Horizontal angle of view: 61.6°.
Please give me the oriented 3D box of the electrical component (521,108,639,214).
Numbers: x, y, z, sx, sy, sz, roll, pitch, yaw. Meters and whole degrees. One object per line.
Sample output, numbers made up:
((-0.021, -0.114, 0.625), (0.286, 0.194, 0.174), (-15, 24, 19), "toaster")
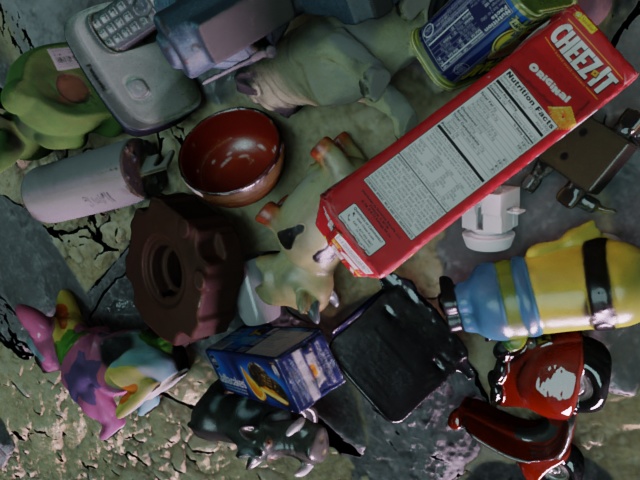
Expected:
((0.237, -0.070, 0.469), (0.078, 0.045, 0.102), (43, 117, 37), "electrical component")

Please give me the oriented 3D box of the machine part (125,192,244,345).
((-0.165, 0.034, 0.629), (0.180, 0.056, 0.179), (9, 103, 41), "machine part")

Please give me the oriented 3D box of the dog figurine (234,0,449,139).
((0.020, -0.190, 0.501), (0.191, 0.121, 0.172), (27, 75, 35), "dog figurine")

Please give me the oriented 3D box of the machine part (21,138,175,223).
((-0.279, -0.070, 0.660), (0.243, 0.079, 0.079), (-8, 102, 24), "machine part")

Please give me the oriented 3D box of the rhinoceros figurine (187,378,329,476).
((-0.073, 0.217, 0.643), (0.191, 0.112, 0.073), (2, 104, 30), "rhinoceros figurine")

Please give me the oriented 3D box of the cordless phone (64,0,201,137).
((-0.161, -0.212, 0.575), (0.184, 0.089, 0.146), (-33, 91, 11), "cordless phone")

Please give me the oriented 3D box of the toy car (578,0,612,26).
((0.178, -0.262, 0.426), (0.089, 0.053, 0.202), (-17, 98, 50), "toy car")

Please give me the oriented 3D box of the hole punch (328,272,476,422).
((0.080, 0.111, 0.573), (0.116, 0.092, 0.142), (-41, 85, 0), "hole punch")

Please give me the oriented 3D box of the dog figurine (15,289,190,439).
((-0.299, 0.142, 0.718), (0.219, 0.108, 0.191), (46, 117, 7), "dog figurine")

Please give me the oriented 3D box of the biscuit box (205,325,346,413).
((-0.058, 0.135, 0.588), (0.203, 0.059, 0.062), (-14, 103, 59), "biscuit box")

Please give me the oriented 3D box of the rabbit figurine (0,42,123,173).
((-0.334, -0.136, 0.638), (0.170, 0.159, 0.121), (-25, 105, 42), "rabbit figurine")

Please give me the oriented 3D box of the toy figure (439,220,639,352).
((0.201, 0.051, 0.485), (0.180, 0.089, 0.082), (-14, 133, 15), "toy figure")

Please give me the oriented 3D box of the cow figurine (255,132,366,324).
((-0.001, -0.002, 0.566), (0.127, 0.085, 0.195), (46, 114, 9), "cow figurine")

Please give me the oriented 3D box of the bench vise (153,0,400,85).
((-0.049, -0.226, 0.444), (0.223, 0.128, 0.241), (-43, 43, -1), "bench vise")

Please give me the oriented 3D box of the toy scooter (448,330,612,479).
((0.201, 0.163, 0.535), (0.135, 0.075, 0.183), (11, 114, 20), "toy scooter")
